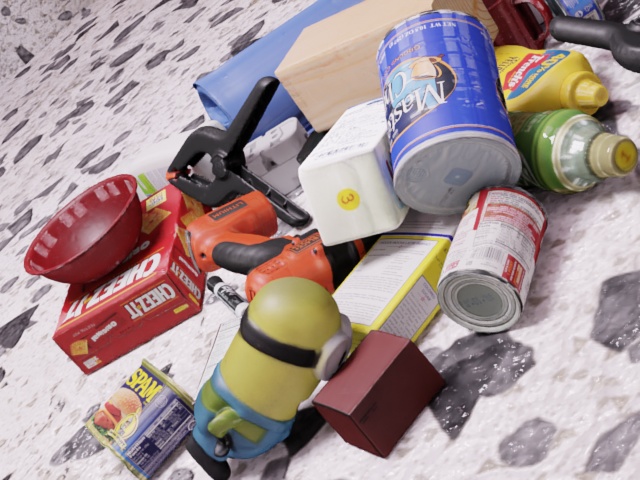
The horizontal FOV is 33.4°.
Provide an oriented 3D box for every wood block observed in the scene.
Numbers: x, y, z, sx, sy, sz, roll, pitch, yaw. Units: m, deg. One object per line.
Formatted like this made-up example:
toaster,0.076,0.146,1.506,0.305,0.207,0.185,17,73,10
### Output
wood block,0.067,-0.196,1.110,0.207,0.090,0.090,-15,33,39

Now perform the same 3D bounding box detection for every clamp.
clamp,-0.101,-0.097,1.205,0.210,0.164,0.036,2,14,43
clamp,0.285,-0.184,0.975,0.120,0.039,0.171,-15,27,4

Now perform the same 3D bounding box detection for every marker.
marker,-0.093,0.060,1.110,0.020,0.020,0.121,-42,26,-8

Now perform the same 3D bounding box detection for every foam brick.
foam brick,0.044,0.115,0.806,0.078,0.053,0.051,-47,27,-20

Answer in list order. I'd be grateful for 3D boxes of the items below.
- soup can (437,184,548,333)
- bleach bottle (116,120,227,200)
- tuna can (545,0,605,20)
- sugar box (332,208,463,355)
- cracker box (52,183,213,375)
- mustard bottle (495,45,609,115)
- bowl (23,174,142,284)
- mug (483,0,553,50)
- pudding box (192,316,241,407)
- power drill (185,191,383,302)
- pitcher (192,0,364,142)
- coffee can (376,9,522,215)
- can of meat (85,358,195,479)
soup can,0.136,0.014,0.836,0.069,0.068,0.102,-17,33,37
bleach bottle,-0.200,-0.090,1.396,0.251,0.102,0.068,-4,39,48
tuna can,0.254,-0.247,1.093,0.034,0.086,0.086,-36,26,9
sugar box,0.077,0.027,0.918,0.176,0.048,0.094,-46,26,-24
cracker box,-0.214,0.035,1.245,0.164,0.072,0.213,-30,27,17
mustard bottle,0.205,-0.144,1.018,0.096,0.058,0.192,-38,25,-14
bowl,-0.257,-0.002,1.213,0.162,0.055,0.162,-29,29,17
mug,0.198,-0.230,1.140,0.117,0.081,0.093,-8,39,47
pudding box,-0.059,0.109,0.964,0.090,0.039,0.113,-23,27,26
power drill,-0.028,-0.001,1.025,0.184,0.057,0.188,-28,25,-30
pitcher,-0.026,-0.208,1.359,0.242,0.149,0.145,-39,8,-9
coffee can,0.105,-0.106,0.891,0.103,0.102,0.140,-24,51,26
can of meat,-0.161,0.166,0.983,0.084,0.057,0.102,-47,26,-13
